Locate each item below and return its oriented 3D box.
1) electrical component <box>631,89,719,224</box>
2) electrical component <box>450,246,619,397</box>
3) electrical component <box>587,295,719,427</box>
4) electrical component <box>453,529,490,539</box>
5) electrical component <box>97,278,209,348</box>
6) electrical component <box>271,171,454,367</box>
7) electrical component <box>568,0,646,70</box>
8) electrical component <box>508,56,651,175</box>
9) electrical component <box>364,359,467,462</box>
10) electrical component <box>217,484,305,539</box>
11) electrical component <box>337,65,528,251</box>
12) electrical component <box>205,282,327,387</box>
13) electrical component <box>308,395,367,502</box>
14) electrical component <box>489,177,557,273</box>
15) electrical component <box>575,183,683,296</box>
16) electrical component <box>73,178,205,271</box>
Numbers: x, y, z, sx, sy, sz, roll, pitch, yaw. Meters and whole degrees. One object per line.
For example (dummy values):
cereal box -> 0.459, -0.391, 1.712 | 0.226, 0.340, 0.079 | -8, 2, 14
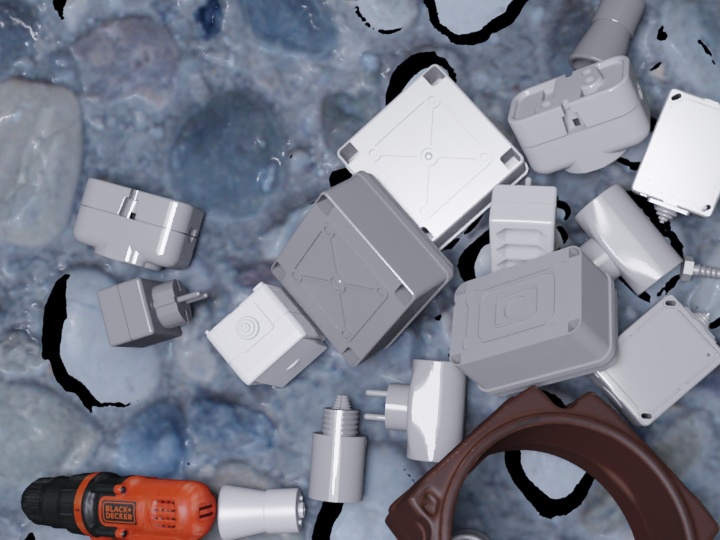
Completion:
electrical component -> 0.246, -0.080, 0.813 | 0.062, 0.061, 0.096 | 22, 97, 12
electrical component -> 0.129, 0.041, 0.792 | 0.113, 0.057, 0.078 | -20, 46, 35
electrical component -> 0.223, 0.065, 0.804 | 0.096, 0.061, 0.061 | -40, 79, -2
electrical component -> 0.081, 0.221, 0.814 | 0.043, 0.062, 0.043 | -1, 85, 11
electrical component -> -0.162, 0.030, 0.877 | 0.077, 0.066, 0.047 | -17, 82, 9
electrical component -> 0.000, 0.000, 0.826 | 0.108, 0.056, 0.108 | 49, 136, 11
electrical component -> 0.196, -0.184, 0.839 | 0.044, 0.044, 0.065 | 24, 85, 12
electrical component -> 0.168, -0.113, 0.816 | 0.095, 0.053, 0.059 | -17, 120, 26
electrical component -> 0.043, 0.108, 0.841 | 0.079, 0.043, 0.077 | 3, 86, 11
electrical component -> -0.077, 0.193, 0.859 | 0.065, 0.044, 0.044 | -4, 84, 6
electrical component -> 0.058, -0.085, 0.849 | 0.109, 0.056, 0.108 | -42, 79, 5
electrical component -> -0.071, 0.054, 0.841 | 0.062, 0.096, 0.061 | -42, 79, 5
electrical component -> -0.017, 0.140, 0.850 | 0.043, 0.043, 0.081 | 3, 86, 11
electrical component -> 0.127, -0.037, 0.826 | 0.047, 0.083, 0.075 | 3, 51, 11
electrical component -> 0.191, -0.012, 0.823 | 0.079, 0.043, 0.077 | -38, 79, 6
electrical component -> -0.185, -0.035, 0.893 | 0.095, 0.054, 0.059 | 15, 88, 12
